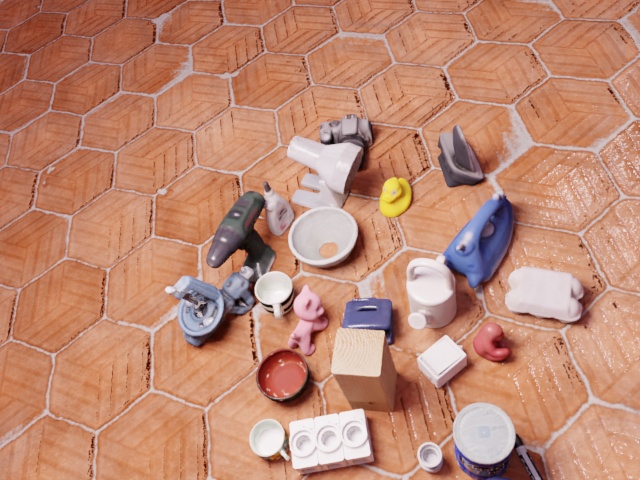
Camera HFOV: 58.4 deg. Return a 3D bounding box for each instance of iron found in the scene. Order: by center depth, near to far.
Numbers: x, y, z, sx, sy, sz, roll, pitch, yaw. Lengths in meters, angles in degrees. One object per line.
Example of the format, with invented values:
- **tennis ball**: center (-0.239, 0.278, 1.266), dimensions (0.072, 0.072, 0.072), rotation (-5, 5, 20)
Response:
- **iron**: center (0.361, -0.029, 1.265), dimensions (0.118, 0.142, 0.259), rotation (26, 66, 28)

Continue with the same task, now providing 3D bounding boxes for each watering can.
- **watering can**: center (0.228, 0.104, 1.176), dimensions (0.100, 0.194, 0.173), rotation (-6, 55, 11)

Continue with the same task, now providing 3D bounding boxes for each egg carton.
- **egg carton**: center (0.464, 0.114, 1.187), dimensions (0.150, 0.069, 0.107), rotation (8, 59, 19)

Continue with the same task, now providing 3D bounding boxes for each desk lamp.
- **desk lamp**: center (0.011, -0.161, 1.398), dimensions (0.202, 0.214, 0.118), rotation (15, 62, 23)

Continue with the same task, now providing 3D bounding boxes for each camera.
- **camera**: center (0.067, -0.257, 1.519), dimensions (0.143, 0.101, 0.137), rotation (-5, 56, 11)

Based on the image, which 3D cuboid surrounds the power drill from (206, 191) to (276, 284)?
- **power drill**: center (-0.176, 0.011, 1.332), dimensions (0.075, 0.209, 0.230), rotation (7, 59, 19)

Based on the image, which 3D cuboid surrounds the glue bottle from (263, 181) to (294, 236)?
- **glue bottle**: center (-0.111, -0.086, 1.403), dimensions (0.037, 0.173, 0.078), rotation (19, 63, 25)

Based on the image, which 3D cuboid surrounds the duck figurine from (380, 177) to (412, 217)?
- **duck figurine**: center (0.182, -0.119, 1.405), dimensions (0.077, 0.086, 0.105), rotation (21, 64, 26)

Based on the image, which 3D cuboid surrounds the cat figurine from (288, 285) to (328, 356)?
- **cat figurine**: center (-0.032, 0.169, 1.245), dimensions (0.067, 0.118, 0.128), rotation (15, 62, 23)

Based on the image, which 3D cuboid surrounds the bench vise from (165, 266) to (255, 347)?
- **bench vise**: center (-0.250, 0.117, 1.272), dimensions (0.121, 0.220, 0.208), rotation (21, 64, 26)

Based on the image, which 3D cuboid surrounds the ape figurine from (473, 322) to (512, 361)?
- **ape figurine**: center (0.345, 0.197, 1.147), dimensions (0.076, 0.092, 0.078), rotation (-3, 56, 13)

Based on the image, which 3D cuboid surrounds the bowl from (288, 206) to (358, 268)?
- **bowl**: center (0.013, 0.005, 1.371), dimensions (0.167, 0.075, 0.167), rotation (-7, 55, 10)

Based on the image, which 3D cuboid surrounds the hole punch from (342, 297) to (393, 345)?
- **hole punch**: center (0.102, 0.166, 1.229), dimensions (0.108, 0.091, 0.101), rotation (-4, 56, 12)

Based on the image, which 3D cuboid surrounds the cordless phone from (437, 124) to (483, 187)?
- **cordless phone**: center (0.335, -0.229, 1.380), dimensions (0.094, 0.185, 0.147), rotation (-17, 54, 3)

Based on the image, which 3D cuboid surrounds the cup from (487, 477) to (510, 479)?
- **cup**: center (0.314, 0.469, 0.969), dimensions (0.092, 0.095, 0.117), rotation (-31, 55, -7)
